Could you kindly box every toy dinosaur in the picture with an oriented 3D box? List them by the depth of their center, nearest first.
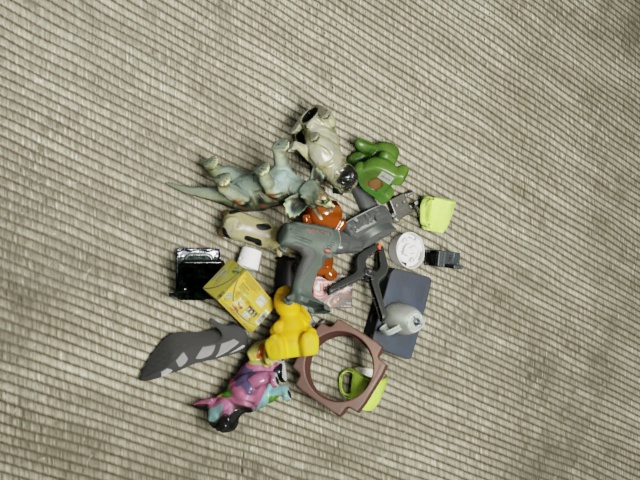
[{"bbox_3d":[-0.149,-0.119,1.278,0.192,0.405,0.131,60,35,-44],"label":"toy dinosaur"}]

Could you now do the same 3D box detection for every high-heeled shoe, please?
[{"bbox_3d":[-0.295,0.277,1.287,0.249,0.086,0.145,-36,133,1],"label":"high-heeled shoe"}]

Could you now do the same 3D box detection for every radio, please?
[{"bbox_3d":[0.207,0.193,1.454,0.131,0.073,0.229,19,81,-18],"label":"radio"}]

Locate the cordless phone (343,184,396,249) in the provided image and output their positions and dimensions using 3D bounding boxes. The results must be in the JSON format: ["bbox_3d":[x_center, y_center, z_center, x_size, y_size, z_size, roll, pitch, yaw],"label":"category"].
[{"bbox_3d":[0.105,-0.072,1.429,0.147,0.089,0.184,-27,87,-18],"label":"cordless phone"}]

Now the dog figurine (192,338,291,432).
[{"bbox_3d":[-0.192,0.352,1.289,0.219,0.192,0.108,-22,137,4],"label":"dog figurine"}]

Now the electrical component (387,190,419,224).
[{"bbox_3d":[0.227,-0.088,1.480,0.102,0.045,0.078,-20,97,-19],"label":"electrical component"}]

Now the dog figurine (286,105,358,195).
[{"bbox_3d":[0.027,-0.223,1.326,0.190,0.121,0.172,40,59,-35],"label":"dog figurine"}]

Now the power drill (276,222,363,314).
[{"bbox_3d":[0.000,0.063,1.246,0.232,0.086,0.207,20,74,-30],"label":"power drill"}]

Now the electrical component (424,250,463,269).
[{"bbox_3d":[0.347,0.054,1.482,0.075,0.119,0.047,6,87,-17],"label":"electrical component"}]

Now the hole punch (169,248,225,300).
[{"bbox_3d":[-0.288,0.079,1.279,0.142,0.092,0.115,0,118,-23],"label":"hole punch"}]

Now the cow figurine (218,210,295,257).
[{"bbox_3d":[-0.143,-0.017,1.301,0.195,0.127,0.085,19,85,-17],"label":"cow figurine"}]

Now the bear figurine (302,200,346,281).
[{"bbox_3d":[-0.002,-0.003,1.371,0.120,0.132,0.195,4,104,-19],"label":"bear figurine"}]

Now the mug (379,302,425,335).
[{"bbox_3d":[0.206,0.205,1.356,0.109,0.107,0.080,-24,94,-21],"label":"mug"}]

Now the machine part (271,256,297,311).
[{"bbox_3d":[-0.085,0.109,1.368,0.084,0.039,0.138,-3,92,-12],"label":"machine part"}]

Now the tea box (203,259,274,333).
[{"bbox_3d":[-0.187,0.134,1.270,0.098,0.068,0.169,-47,139,-16],"label":"tea box"}]

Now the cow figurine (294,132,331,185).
[{"bbox_3d":[-0.006,-0.215,1.385,0.098,0.068,0.167,-15,92,-15],"label":"cow figurine"}]

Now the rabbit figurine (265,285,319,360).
[{"bbox_3d":[-0.064,0.194,1.290,0.122,0.162,0.173,-12,84,8],"label":"rabbit figurine"}]

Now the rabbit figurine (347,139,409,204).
[{"bbox_3d":[0.151,-0.200,1.424,0.159,0.121,0.170,23,44,-1],"label":"rabbit figurine"}]

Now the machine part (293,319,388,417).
[{"bbox_3d":[0.051,0.317,1.341,0.201,0.087,0.201,30,77,18],"label":"machine part"}]

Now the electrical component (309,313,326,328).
[{"bbox_3d":[-0.033,0.219,1.391,0.094,0.021,0.063,-33,100,-17],"label":"electrical component"}]
